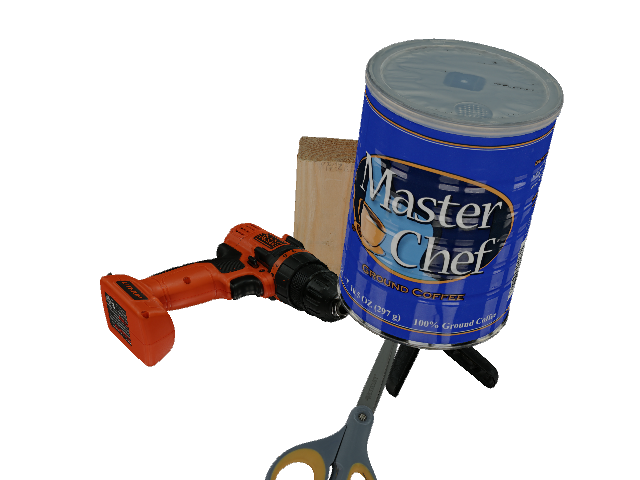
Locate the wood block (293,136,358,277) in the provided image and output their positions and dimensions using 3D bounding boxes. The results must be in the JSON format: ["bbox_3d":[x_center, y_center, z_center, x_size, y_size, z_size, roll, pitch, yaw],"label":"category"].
[{"bbox_3d":[0.010,-0.022,1.393,0.090,0.206,0.091,4,25,0],"label":"wood block"}]

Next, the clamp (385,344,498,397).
[{"bbox_3d":[0.128,0.102,1.172,0.120,0.171,0.039,6,-44,-5],"label":"clamp"}]

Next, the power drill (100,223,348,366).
[{"bbox_3d":[-0.086,0.049,0.948,0.187,0.057,0.185,-18,26,-29],"label":"power drill"}]

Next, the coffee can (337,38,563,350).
[{"bbox_3d":[0.067,-0.026,0.587,0.102,0.140,0.103,5,33,-3],"label":"coffee can"}]

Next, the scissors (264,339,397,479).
[{"bbox_3d":[0.011,0.140,0.814,0.096,0.201,0.016,13,-38,-8],"label":"scissors"}]
